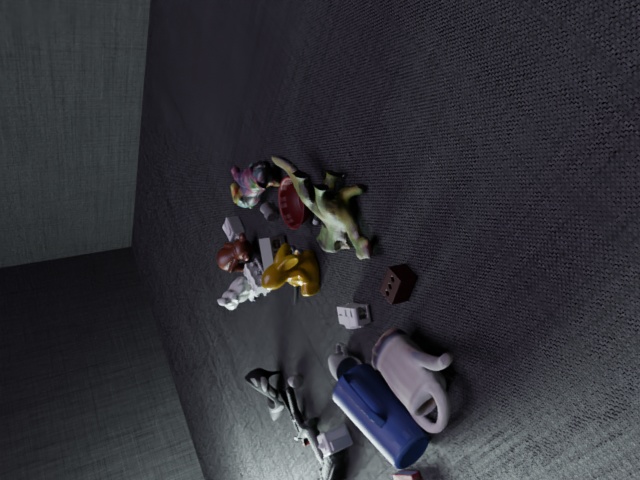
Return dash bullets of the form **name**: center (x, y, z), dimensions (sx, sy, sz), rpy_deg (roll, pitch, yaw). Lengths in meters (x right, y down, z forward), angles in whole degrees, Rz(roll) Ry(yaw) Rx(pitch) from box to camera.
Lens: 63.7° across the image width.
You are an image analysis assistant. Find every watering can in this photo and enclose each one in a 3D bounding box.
- **watering can**: center (0.207, 0.280, 1.117), dimensions (0.228, 0.105, 0.339), rpy_deg (49, 155, 40)

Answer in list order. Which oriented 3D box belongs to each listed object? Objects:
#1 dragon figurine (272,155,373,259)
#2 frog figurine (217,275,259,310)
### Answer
- **dragon figurine**: center (0.004, -0.070, 1.383), dimensions (0.415, 0.123, 0.237), rpy_deg (33, 134, 43)
- **frog figurine**: center (-0.321, 0.200, 1.964), dimensions (0.136, 0.160, 0.123), rpy_deg (-18, 81, 60)
